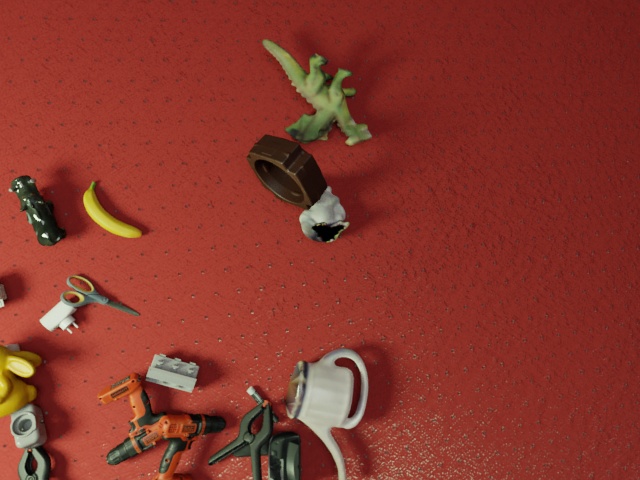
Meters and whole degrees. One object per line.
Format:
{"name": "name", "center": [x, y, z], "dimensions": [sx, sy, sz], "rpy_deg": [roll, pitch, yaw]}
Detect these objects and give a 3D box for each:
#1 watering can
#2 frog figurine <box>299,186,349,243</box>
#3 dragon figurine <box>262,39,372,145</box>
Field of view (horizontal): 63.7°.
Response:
{"name": "watering can", "center": [0.013, 0.463, 1.394], "dimensions": [0.224, 0.103, 0.351], "rpy_deg": [14, 77, -10]}
{"name": "frog figurine", "center": [0.005, -0.076, 1.503], "dimensions": [0.138, 0.120, 0.163], "rpy_deg": [-15, 49, -7]}
{"name": "dragon figurine", "center": [-0.023, -0.411, 1.543], "dimensions": [0.409, 0.122, 0.244], "rpy_deg": [22, 84, -8]}
